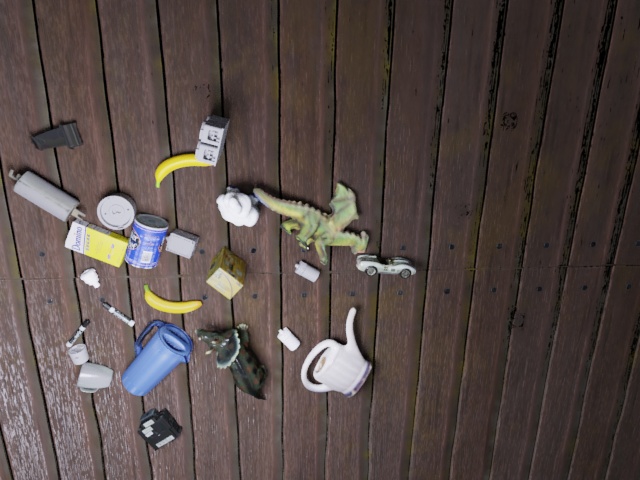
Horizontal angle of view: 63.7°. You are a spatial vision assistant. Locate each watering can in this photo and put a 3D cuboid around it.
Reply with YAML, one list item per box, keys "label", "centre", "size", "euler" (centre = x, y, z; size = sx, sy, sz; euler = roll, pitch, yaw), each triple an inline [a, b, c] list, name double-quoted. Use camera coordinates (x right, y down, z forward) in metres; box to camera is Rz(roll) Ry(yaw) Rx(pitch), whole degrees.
- label: "watering can"
  centre: [0.087, 0.410, 1.789]
  size: [0.223, 0.105, 0.344]
  euler: [33, 103, -15]

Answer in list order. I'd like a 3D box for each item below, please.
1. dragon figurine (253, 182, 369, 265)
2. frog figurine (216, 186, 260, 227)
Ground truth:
- label: "dragon figurine"
  centre: [0.005, -0.082, 1.634]
  size: [0.244, 0.123, 0.406]
  euler: [-44, 110, -8]
- label: "frog figurine"
  centre: [-0.247, -0.091, 1.558]
  size: [0.136, 0.162, 0.122]
  euler: [41, 104, -18]
